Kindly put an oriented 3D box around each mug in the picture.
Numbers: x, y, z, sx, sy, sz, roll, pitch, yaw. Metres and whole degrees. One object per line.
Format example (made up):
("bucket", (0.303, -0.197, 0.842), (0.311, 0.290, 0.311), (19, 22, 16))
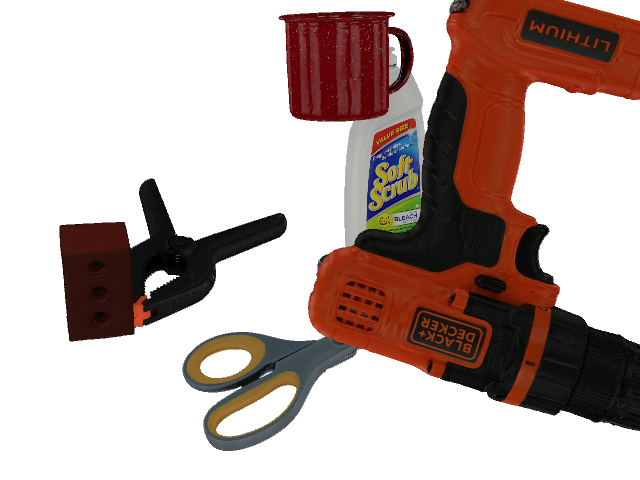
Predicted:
("mug", (0.024, -0.143, 0.865), (0.117, 0.081, 0.093), (-10, 17, -30))

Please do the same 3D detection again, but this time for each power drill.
("power drill", (0.104, -0.014, 0.503), (0.184, 0.188, 0.057), (17, 6, 1))

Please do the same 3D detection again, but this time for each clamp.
("clamp", (-0.148, 0.009, 1.069), (0.165, 0.036, 0.209), (19, 39, 16))

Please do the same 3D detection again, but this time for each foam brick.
("foam brick", (-0.175, 0.031, 0.839), (0.053, 0.078, 0.051), (-5, 26, -12))

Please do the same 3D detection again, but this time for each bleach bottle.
("bleach bottle", (0.067, -0.086, 1.181), (0.102, 0.251, 0.068), (-10, 23, -12))

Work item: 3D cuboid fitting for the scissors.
("scissors", (-0.005, 0.063, 0.703), (0.201, 0.016, 0.096), (-36, 50, -28))

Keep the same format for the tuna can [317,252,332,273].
("tuna can", (0.039, 0.034, 0.957), (0.086, 0.034, 0.086), (0, 13, 0))
